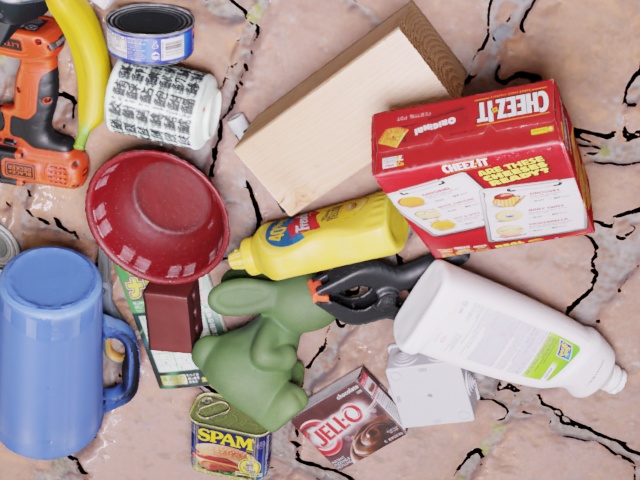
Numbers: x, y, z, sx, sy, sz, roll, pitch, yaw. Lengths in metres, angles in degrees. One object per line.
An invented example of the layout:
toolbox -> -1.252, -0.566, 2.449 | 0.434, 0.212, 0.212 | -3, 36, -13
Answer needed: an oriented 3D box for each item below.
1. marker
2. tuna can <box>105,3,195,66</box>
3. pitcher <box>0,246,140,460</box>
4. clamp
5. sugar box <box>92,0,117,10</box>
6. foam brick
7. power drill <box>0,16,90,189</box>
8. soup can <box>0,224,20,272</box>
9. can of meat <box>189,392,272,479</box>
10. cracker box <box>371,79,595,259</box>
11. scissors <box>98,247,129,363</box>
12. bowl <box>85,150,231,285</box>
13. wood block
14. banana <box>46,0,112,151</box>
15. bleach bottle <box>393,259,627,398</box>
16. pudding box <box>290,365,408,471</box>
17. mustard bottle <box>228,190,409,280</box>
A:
marker -> -0.059, -0.078, 1.119 | 0.020, 0.020, 0.121 | -22, 112, 23
tuna can -> -0.164, -0.200, 1.037 | 0.086, 0.086, 0.034 | 9, 122, 8
pitcher -> -0.293, 0.124, 1.200 | 0.145, 0.149, 0.243 | 28, 134, 14
clamp -> 0.072, 0.064, 1.132 | 0.171, 0.039, 0.120 | -4, 118, -9
sugar box -> -0.250, -0.311, 1.019 | 0.176, 0.048, 0.093 | 37, 121, -7
foam brick -> -0.164, 0.080, 1.196 | 0.051, 0.053, 0.078 | 4, 120, 9
power drill -> -0.335, -0.147, 1.126 | 0.184, 0.057, 0.188 | 9, 123, 4
soup can -> -0.404, 0.031, 1.234 | 0.102, 0.068, 0.068 | -37, 105, 28
can of meat -> -0.107, 0.240, 1.288 | 0.102, 0.057, 0.084 | 11, 123, 8
cracker box -> 0.156, -0.059, 0.984 | 0.164, 0.072, 0.213 | -10, 156, 18
scissors -> -0.267, 0.060, 1.241 | 0.096, 0.016, 0.202 | 2, 123, 16
bowl -> -0.167, -0.034, 1.149 | 0.162, 0.055, 0.162 | 6, 120, 10
wood block -> 0.030, -0.125, 1.031 | 0.206, 0.090, 0.090 | -33, 107, 27
banana -> -0.236, -0.185, 1.065 | 0.037, 0.069, 0.198 | 5, 133, 8
bleach bottle -> 0.208, 0.111, 1.115 | 0.250, 0.068, 0.103 | 24, 112, -18
pudding box -> 0.035, 0.209, 1.246 | 0.114, 0.039, 0.090 | -36, 105, 28
mustard bottle -> -0.007, 0.001, 1.106 | 0.192, 0.096, 0.058 | -15, 113, 21
